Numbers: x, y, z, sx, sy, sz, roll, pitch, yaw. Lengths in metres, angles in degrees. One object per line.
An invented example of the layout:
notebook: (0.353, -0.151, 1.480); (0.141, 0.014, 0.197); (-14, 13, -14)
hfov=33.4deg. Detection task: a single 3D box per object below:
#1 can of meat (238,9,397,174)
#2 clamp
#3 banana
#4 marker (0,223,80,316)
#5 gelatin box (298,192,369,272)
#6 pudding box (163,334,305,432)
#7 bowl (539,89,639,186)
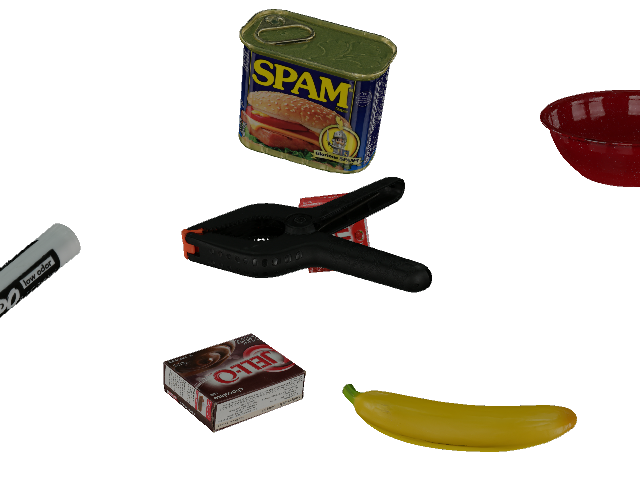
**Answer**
can of meat: (-0.006, -0.099, 0.726); (0.102, 0.084, 0.057); (17, 40, 12)
clamp: (-0.012, -0.008, 0.923); (0.210, 0.036, 0.164); (0, 31, 3)
banana: (0.113, 0.145, 0.876); (0.198, 0.037, 0.069); (8, 29, 5)
marker: (-0.158, 0.032, 0.495); (0.020, 0.020, 0.121); (0, 34, 39)
gelatin box: (0.017, -0.009, 1.218); (0.073, 0.089, 0.030); (-5, 29, 7)
pudding box: (-0.085, 0.138, 1.051); (0.113, 0.039, 0.090); (-17, 31, -37)
bowl: (0.283, -0.090, 0.977); (0.162, 0.055, 0.162); (-4, 24, 1)
